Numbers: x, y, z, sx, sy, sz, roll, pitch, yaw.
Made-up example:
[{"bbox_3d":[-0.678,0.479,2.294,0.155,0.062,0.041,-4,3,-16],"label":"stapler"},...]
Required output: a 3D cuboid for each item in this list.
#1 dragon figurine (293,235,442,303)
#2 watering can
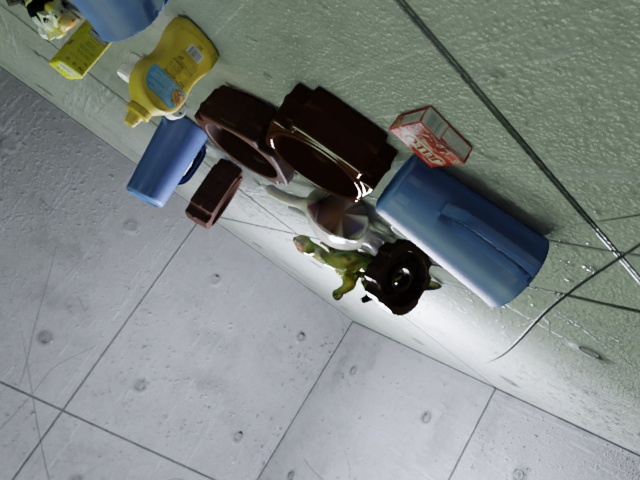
[{"bbox_3d":[0.111,0.045,1.353,0.409,0.120,0.248,7,-144,-32],"label":"dragon figurine"},{"bbox_3d":[0.004,-0.062,1.227,0.349,0.105,0.222,30,170,9],"label":"watering can"}]
